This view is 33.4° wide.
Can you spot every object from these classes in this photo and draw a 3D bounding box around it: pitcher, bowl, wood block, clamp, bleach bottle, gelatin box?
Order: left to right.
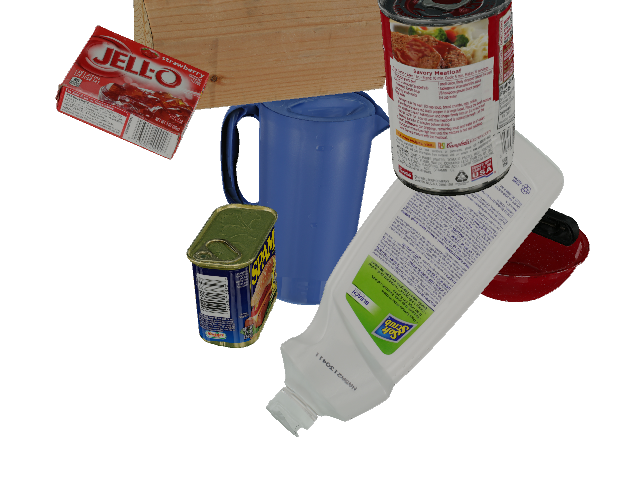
[{"bbox_3d":[-0.132,-0.106,0.753,0.089,0.073,0.030,23,-45,-7],"label":"gelatin box"},{"bbox_3d":[-0.048,-0.178,0.905,0.205,0.090,0.091,-8,-34,-15],"label":"wood block"},{"bbox_3d":[-0.022,-0.054,1.224,0.144,0.243,0.149,-20,36,-41],"label":"pitcher"},{"bbox_3d":[0.051,0.024,0.727,0.102,0.250,0.068,40,-11,12],"label":"bleach bottle"},{"bbox_3d":[0.172,-0.029,0.968,0.120,0.039,0.171,0,28,12],"label":"clamp"},{"bbox_3d":[0.210,0.021,1.171,0.162,0.055,0.162,0,29,0],"label":"bowl"}]

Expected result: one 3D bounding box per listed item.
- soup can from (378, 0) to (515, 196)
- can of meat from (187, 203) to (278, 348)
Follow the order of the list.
[{"bbox_3d":[0.068,-0.083,0.564,0.068,0.102,0.068,-5,35,4],"label":"soup can"},{"bbox_3d":[-0.071,0.030,0.903,0.057,0.084,0.102,6,30,12],"label":"can of meat"}]
